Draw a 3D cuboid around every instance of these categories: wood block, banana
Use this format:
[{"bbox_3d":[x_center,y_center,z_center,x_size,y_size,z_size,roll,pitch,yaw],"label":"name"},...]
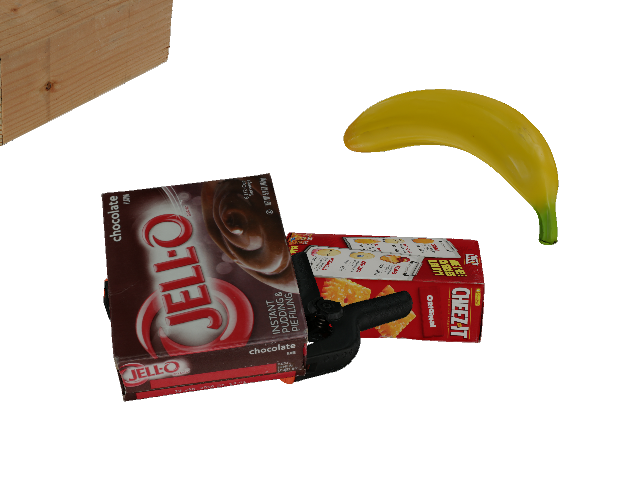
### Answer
[{"bbox_3d":[-0.230,-0.176,0.931,0.090,0.091,0.205,30,42,21],"label":"wood block"},{"bbox_3d":[0.086,-0.064,0.692,0.037,0.069,0.198,22,7,-43],"label":"banana"}]

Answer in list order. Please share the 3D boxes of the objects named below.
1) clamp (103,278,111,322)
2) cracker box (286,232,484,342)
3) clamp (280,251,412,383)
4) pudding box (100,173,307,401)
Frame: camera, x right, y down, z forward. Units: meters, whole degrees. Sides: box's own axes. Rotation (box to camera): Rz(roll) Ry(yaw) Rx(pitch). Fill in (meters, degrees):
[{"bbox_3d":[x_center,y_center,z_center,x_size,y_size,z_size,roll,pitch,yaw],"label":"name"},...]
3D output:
[{"bbox_3d":[-0.166,0.089,1.148,0.210,0.036,0.164,18,20,27],"label":"clamp"},{"bbox_3d":[0.059,0.048,1.113,0.214,0.072,0.164,3,16,6],"label":"cracker box"},{"bbox_3d":[-0.005,0.063,0.916,0.120,0.039,0.171,20,27,22],"label":"clamp"},{"bbox_3d":[-0.060,0.021,0.531,0.090,0.039,0.113,-7,46,-9],"label":"pudding box"}]
